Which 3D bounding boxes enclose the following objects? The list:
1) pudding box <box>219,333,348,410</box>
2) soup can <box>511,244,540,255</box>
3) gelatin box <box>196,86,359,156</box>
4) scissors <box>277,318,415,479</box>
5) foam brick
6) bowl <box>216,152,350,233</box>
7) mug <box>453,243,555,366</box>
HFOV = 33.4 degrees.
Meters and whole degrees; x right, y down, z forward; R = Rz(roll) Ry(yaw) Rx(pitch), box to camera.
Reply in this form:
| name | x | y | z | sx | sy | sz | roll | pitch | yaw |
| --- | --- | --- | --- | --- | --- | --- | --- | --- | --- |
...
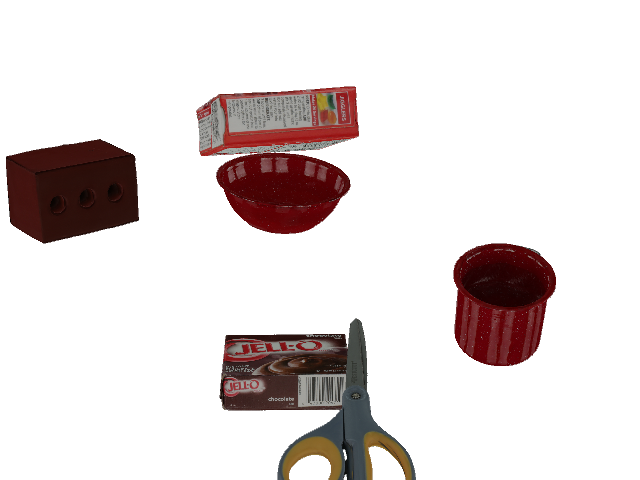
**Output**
| name | x | y | z | sx | sy | sz | roll | pitch | yaw |
| --- | --- | --- | --- | --- | --- | --- | --- | --- | --- |
| pudding box | -0.030 | 0.114 | 0.937 | 0.113 | 0.039 | 0.090 | 2 | 18 | -4 |
| soup can | 0.222 | 0.063 | 1.270 | 0.068 | 0.102 | 0.068 | 3 | 15 | -1 |
| gelatin box | -0.026 | -0.065 | 0.586 | 0.073 | 0.030 | 0.089 | -5 | 3 | -14 |
| scissors | 0.007 | 0.118 | 0.730 | 0.096 | 0.016 | 0.202 | -6 | 32 | -12 |
| foam brick | -0.177 | -0.037 | 0.762 | 0.078 | 0.053 | 0.051 | -16 | 28 | -35 |
| bowl | -0.047 | -0.052 | 1.286 | 0.162 | 0.055 | 0.162 | 4 | 26 | -2 |
| mug | 0.165 | 0.055 | 1.004 | 0.093 | 0.081 | 0.117 | -11 | 41 | -11 |
